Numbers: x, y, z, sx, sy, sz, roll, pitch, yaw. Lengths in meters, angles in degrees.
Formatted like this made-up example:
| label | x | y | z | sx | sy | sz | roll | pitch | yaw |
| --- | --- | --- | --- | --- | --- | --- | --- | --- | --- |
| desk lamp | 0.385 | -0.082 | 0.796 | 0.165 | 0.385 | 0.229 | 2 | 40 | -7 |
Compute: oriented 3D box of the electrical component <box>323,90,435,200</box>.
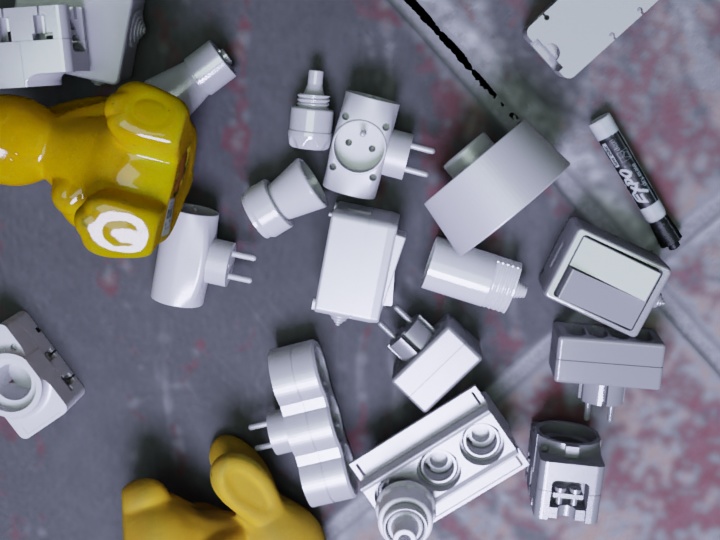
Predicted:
| label | x | y | z | sx | sy | sz | roll | pitch | yaw |
| --- | --- | --- | --- | --- | --- | --- | --- | --- | --- |
| electrical component | 0.018 | -0.093 | 0.841 | 0.079 | 0.044 | 0.077 | 15 | 102 | 1 |

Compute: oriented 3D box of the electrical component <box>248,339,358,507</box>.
| label | x | y | z | sx | sy | sz | roll | pitch | yaw |
| --- | --- | --- | --- | --- | --- | --- | --- | --- | --- |
| electrical component | -0.055 | 0.131 | 0.889 | 0.074 | 0.052 | 0.138 | -14 | 100 | 7 |

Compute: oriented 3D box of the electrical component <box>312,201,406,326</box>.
| label | x | y | z | sx | sy | sz | roll | pitch | yaw |
| --- | --- | --- | --- | --- | --- | --- | --- | --- | --- |
| electrical component | 0.000 | 0.000 | 0.853 | 0.061 | 0.061 | 0.096 | 11 | 102 | 2 |

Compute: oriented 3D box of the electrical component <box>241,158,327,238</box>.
| label | x | y | z | sx | sy | sz | roll | pitch | yaw |
| --- | --- | --- | --- | --- | --- | --- | --- | --- | --- |
| electrical component | -0.060 | -0.056 | 0.854 | 0.055 | 0.045 | 0.045 | -30 | 98 | 10 |

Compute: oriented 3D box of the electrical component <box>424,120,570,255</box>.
| label | x | y | z | sx | sy | sz | roll | pitch | yaw |
| --- | --- | --- | --- | --- | --- | --- | --- | --- | --- |
| electrical component | 0.097 | -0.068 | 0.812 | 0.108 | 0.108 | 0.060 | -40 | 90 | 11 |

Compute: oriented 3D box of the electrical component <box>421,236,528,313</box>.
| label | x | y | z | sx | sy | sz | roll | pitch | yaw |
| --- | --- | --- | --- | --- | --- | --- | --- | --- | --- |
| electrical component | 0.094 | 0.006 | 0.857 | 0.081 | 0.043 | 0.043 | 17 | 102 | 0 |

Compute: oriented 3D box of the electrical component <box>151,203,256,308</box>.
| label | x | y | z | sx | sy | sz | roll | pitch | yaw |
| --- | --- | --- | --- | --- | --- | --- | --- | --- | --- |
| electrical component | -0.124 | -0.008 | 0.869 | 0.079 | 0.043 | 0.077 | 12 | 102 | 1 |

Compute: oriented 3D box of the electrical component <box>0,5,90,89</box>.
| label | x | y | z | sx | sy | sz | roll | pitch | yaw |
| --- | --- | --- | --- | --- | --- | --- | --- | --- | --- |
| electrical component | -0.250 | -0.162 | 0.790 | 0.089 | 0.050 | 0.055 | -3 | 101 | 5 |

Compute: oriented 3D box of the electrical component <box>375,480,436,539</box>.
| label | x | y | z | sx | sy | sz | roll | pitch | yaw |
| --- | --- | --- | --- | --- | --- | --- | --- | --- | --- |
| electrical component | 0.035 | 0.193 | 0.825 | 0.048 | 0.062 | 0.048 | 1 | 102 | 3 |

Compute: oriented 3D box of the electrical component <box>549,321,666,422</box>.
| label | x | y | z | sx | sy | sz | roll | pitch | yaw |
| --- | --- | --- | --- | --- | --- | --- | --- | --- | --- |
| electrical component | 0.196 | 0.086 | 0.865 | 0.083 | 0.047 | 0.075 | 4 | 103 | 3 |

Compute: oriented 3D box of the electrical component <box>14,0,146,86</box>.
| label | x | y | z | sx | sy | sz | roll | pitch | yaw |
| --- | --- | --- | --- | --- | --- | --- | --- | --- | --- |
| electrical component | -0.216 | -0.197 | 0.833 | 0.100 | 0.048 | 0.099 | 13 | 102 | 1 |

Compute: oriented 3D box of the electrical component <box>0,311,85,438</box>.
| label | x | y | z | sx | sy | sz | roll | pitch | yaw |
| --- | --- | --- | --- | --- | --- | --- | --- | --- | --- |
| electrical component | -0.281 | 0.087 | 0.894 | 0.050 | 0.055 | 0.089 | -34 | 98 | 10 |

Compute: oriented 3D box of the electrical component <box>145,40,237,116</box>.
| label | x | y | z | sx | sy | sz | roll | pitch | yaw |
| --- | --- | --- | --- | --- | --- | --- | --- | --- | --- |
| electrical component | -0.130 | -0.149 | 0.842 | 0.065 | 0.044 | 0.044 | -36 | 97 | 6 |

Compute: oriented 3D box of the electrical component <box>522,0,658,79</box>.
| label | x | y | z | sx | sy | sz | roll | pitch | yaw |
| --- | --- | --- | --- | --- | --- | --- | --- | --- | --- |
| electrical component | 0.171 | -0.191 | 0.804 | 0.089 | 0.055 | 0.050 | -42 | 96 | 11 |

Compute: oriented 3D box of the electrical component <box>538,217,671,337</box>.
| label | x | y | z | sx | sy | sz | roll | pitch | yaw |
| --- | --- | --- | --- | --- | --- | --- | --- | --- | --- |
| electrical component | 0.197 | 0.008 | 0.842 | 0.096 | 0.061 | 0.061 | 25 | 103 | -1 |

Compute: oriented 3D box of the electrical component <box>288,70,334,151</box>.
| label | x | y | z | sx | sy | sz | roll | pitch | yaw |
| --- | --- | --- | --- | --- | --- | --- | --- | --- | --- |
| electrical component | -0.037 | -0.126 | 0.843 | 0.035 | 0.035 | 0.061 | 7 | 100 | 3 |

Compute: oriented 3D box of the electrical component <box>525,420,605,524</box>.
| label | x | y | z | sx | sy | sz | roll | pitch | yaw |
| --- | --- | --- | --- | --- | --- | --- | --- | --- | --- |
| electrical component | 0.163 | 0.156 | 0.860 | 0.050 | 0.089 | 0.055 | 5 | 102 | 3 |

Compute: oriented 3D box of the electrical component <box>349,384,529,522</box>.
| label | x | y | z | sx | sy | sz | roll | pitch | yaw |
| --- | --- | --- | --- | --- | --- | --- | --- | --- | --- |
| electrical component | 0.064 | 0.153 | 0.880 | 0.121 | 0.063 | 0.078 | -33 | 98 | 10 |

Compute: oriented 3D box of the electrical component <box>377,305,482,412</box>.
| label | x | y | z | sx | sy | sz | roll | pitch | yaw |
| --- | --- | --- | --- | --- | --- | --- | --- | --- | --- |
| electrical component | 0.049 | 0.061 | 0.870 | 0.077 | 0.047 | 0.065 | 44 | 101 | -5 |
